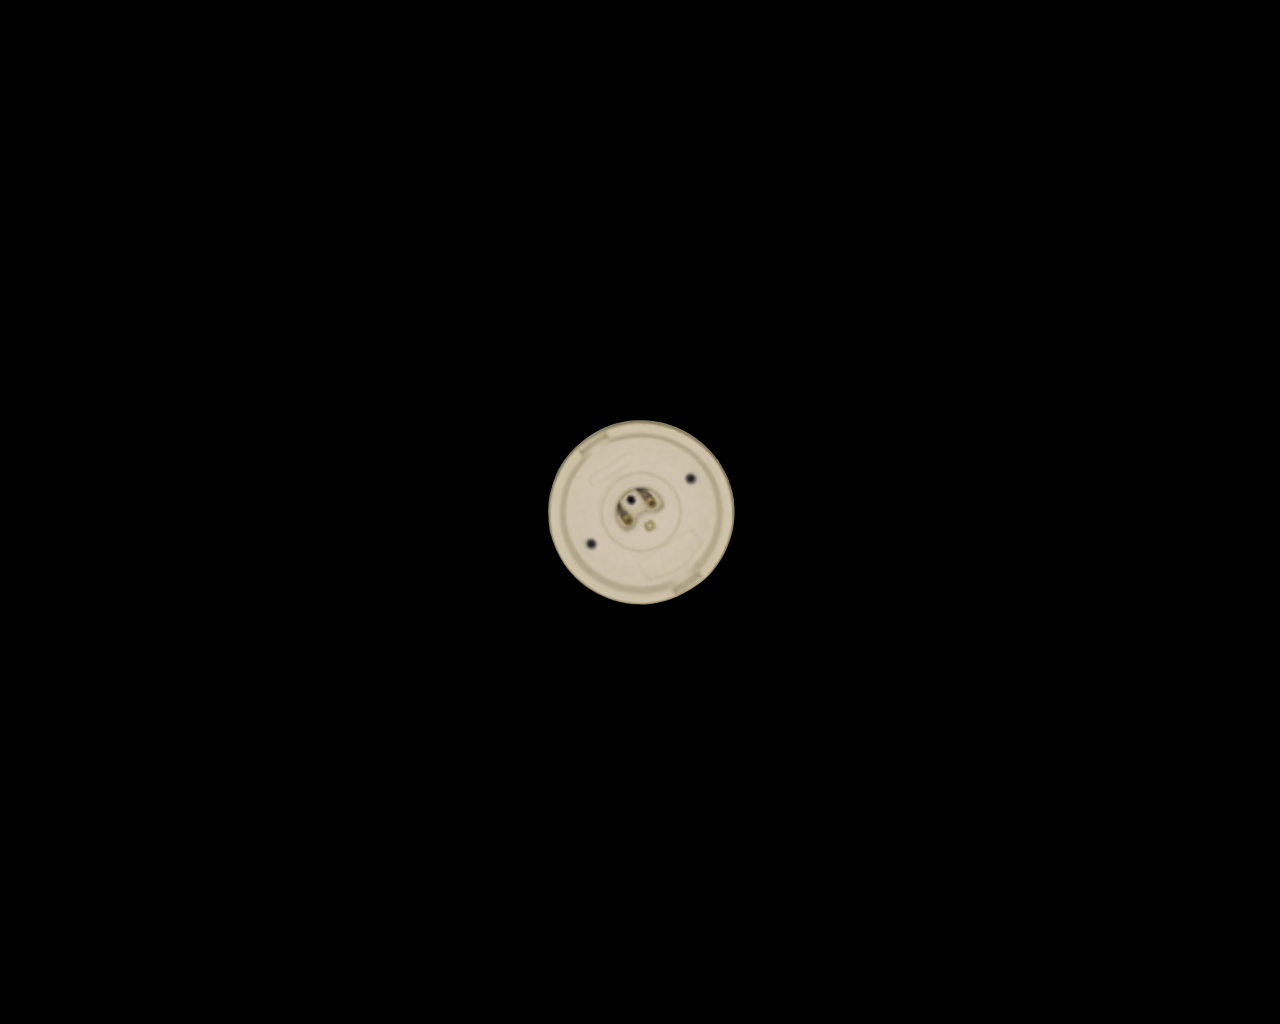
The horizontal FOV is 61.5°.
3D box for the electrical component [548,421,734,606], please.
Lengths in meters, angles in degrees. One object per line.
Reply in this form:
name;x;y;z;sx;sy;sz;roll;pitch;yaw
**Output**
electrical component;0.001;-0.003;0.650;0.108;0.108;0.060;0;8;0
